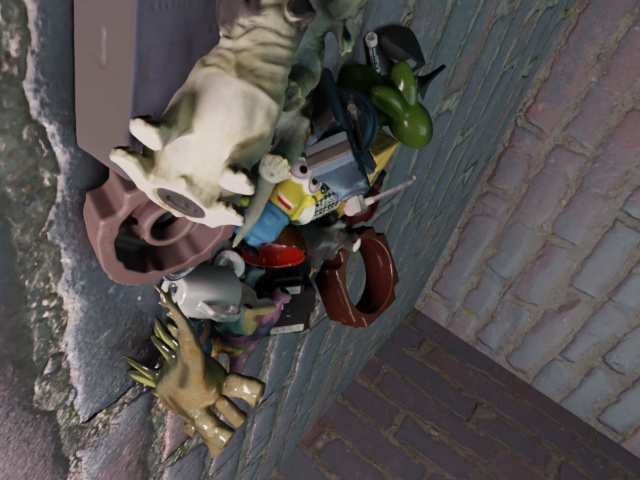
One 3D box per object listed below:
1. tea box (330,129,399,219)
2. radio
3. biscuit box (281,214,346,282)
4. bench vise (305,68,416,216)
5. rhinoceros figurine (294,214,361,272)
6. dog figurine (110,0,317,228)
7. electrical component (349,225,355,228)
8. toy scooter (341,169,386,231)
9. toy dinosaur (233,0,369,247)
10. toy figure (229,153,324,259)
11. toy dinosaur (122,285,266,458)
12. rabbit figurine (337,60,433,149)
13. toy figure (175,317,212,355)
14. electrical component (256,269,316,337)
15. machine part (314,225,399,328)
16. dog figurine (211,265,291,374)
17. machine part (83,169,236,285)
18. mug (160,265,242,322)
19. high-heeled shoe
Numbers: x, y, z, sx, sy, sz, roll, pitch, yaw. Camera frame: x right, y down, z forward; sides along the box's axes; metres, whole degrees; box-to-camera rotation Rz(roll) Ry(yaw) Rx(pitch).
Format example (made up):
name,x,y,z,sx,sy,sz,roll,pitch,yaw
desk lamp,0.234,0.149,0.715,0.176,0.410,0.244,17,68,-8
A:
name,x,y,z,sx,sy,sz,roll,pitch,yaw
tea box,0.070,-0.133,1.045,0.098,0.068,0.169,-36,163,-44
radio,-0.140,-0.177,0.478,0.131,0.073,0.229,-37,155,-47
biscuit box,-0.022,0.030,1.140,0.202,0.063,0.059,-60,163,12
bench vise,0.045,-0.136,0.805,0.129,0.223,0.240,-33,166,15
rhinoceros figurine,-0.002,-0.003,1.028,0.190,0.073,0.112,12,121,-47
dog figurine,-0.081,-0.120,0.479,0.172,0.121,0.190,-20,-139,56
electrical component,0.072,-0.007,1.353,0.078,0.045,0.102,-28,160,6
toy scooter,0.088,-0.078,1.225,0.184,0.075,0.135,-45,161,-43
toy dinosaur,-0.046,-0.177,0.655,0.192,0.131,0.404,-57,178,-43
toy figure,-0.073,-0.060,0.826,0.180,0.089,0.082,-52,145,-5
toy dinosaur,-0.189,0.208,0.784,0.105,0.199,0.471,-54,174,-37
rabbit figurine,0.117,-0.224,0.888,0.121,0.170,0.159,-51,162,-17
toy figure,-0.211,0.163,0.891,0.058,0.064,0.154,-17,145,-17
electrical component,-0.070,0.124,1.079,0.115,0.058,0.134,-4,121,-22
machine part,0.084,0.083,1.243,0.201,0.087,0.200,-35,112,-40
dog figurine,-0.153,0.161,0.966,0.219,0.109,0.191,-61,162,22
machine part,-0.174,-0.027,0.603,0.179,0.056,0.179,-30,150,-19
mug,-0.174,0.085,0.792,0.080,0.110,0.107,-54,150,17
high-heeled shoe,0.138,-0.310,1.009,0.145,0.086,0.248,-32,157,34
